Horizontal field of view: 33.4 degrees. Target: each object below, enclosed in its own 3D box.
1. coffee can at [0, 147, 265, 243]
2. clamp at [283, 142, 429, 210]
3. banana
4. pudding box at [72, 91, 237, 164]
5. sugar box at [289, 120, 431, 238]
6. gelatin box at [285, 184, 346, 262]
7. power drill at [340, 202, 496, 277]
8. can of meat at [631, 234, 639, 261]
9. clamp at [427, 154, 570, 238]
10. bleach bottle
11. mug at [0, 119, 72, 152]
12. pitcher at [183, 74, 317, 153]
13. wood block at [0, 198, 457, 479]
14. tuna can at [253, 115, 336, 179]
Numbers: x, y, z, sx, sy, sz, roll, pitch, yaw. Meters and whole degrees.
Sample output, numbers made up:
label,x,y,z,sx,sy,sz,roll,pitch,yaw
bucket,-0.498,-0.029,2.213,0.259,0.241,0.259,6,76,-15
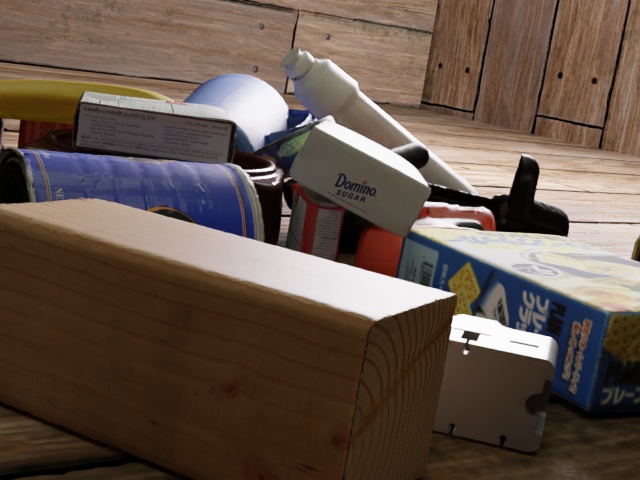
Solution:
label,x,y,z,sx,sy,sz,roll,pitch,yaw
coffee can,-0.118,0.001,0.635,0.140,0.103,0.103,2,13,-31
clamp,0.011,-0.054,0.962,0.120,0.039,0.171,-14,5,38
banana,-0.195,-0.111,0.873,0.198,0.037,0.069,7,8,8
pudding box,-0.121,-0.080,0.774,0.113,0.039,0.090,5,12,-11
sugar box,0.030,-0.049,0.799,0.093,0.048,0.176,28,11,-1
gelatin box,-0.005,0.001,0.807,0.030,0.073,0.089,7,10,-10
power drill,0.067,-0.001,0.913,0.184,0.057,0.187,1,12,1
can of meat,0.364,0.028,1.019,0.101,0.057,0.084,4,15,-26
clamp,0.184,-0.028,1.023,0.209,0.036,0.165,24,-22,-37
bleach bottle,0.055,-0.107,1.105,0.250,0.068,0.103,41,3,-23
mug,-0.273,-0.098,1.075,0.117,0.081,0.093,10,11,4
pitcher,-0.093,-0.097,1.092,0.145,0.149,0.242,35,14,-5
wood block,-0.055,0.046,0.488,0.206,0.090,0.090,14,11,27
tuna can,-0.020,-0.079,0.956,0.086,0.034,0.086,-26,5,2
